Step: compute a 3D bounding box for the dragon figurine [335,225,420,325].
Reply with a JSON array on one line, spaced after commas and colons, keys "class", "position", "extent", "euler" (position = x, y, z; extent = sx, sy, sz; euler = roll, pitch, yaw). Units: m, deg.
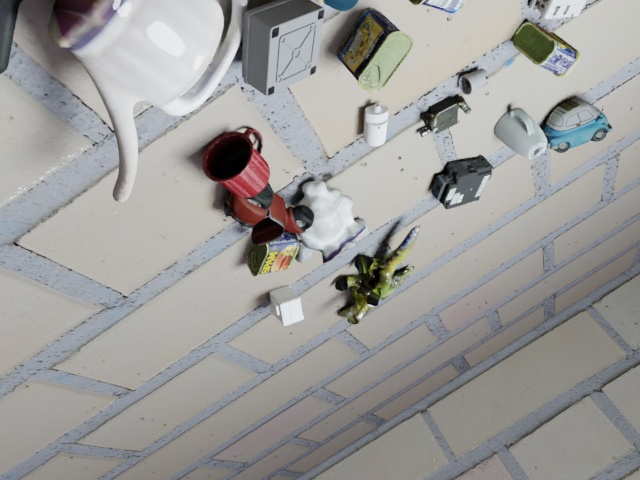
[{"class": "dragon figurine", "position": [0.177, 0.101, 1.410], "extent": [0.404, 0.123, 0.243], "euler": [-46, 161, 25]}]

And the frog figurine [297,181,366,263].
[{"class": "frog figurine", "position": [0.003, -0.054, 1.073], "extent": [0.136, 0.125, 0.157], "euler": [-31, 110, 15]}]

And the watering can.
[{"class": "watering can", "position": [-0.223, -0.216, 0.631], "extent": [0.347, 0.105, 0.222], "euler": [-56, 144, 3]}]
